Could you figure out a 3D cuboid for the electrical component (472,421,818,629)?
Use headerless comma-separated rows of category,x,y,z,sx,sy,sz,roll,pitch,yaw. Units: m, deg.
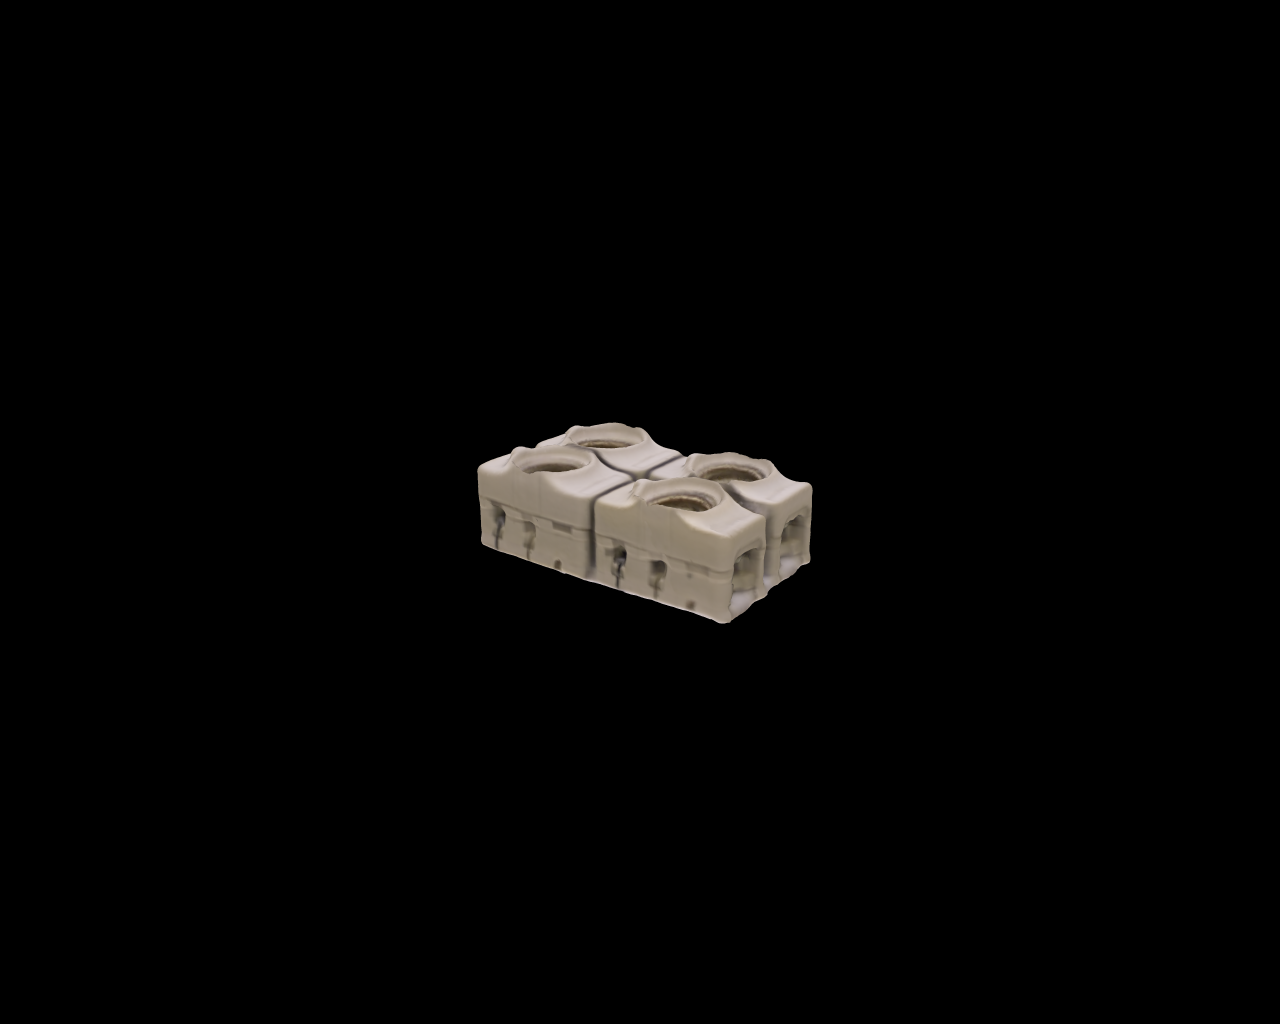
electrical component,0.001,-0.003,0.650,0.186,0.060,0.105,16,27,34
